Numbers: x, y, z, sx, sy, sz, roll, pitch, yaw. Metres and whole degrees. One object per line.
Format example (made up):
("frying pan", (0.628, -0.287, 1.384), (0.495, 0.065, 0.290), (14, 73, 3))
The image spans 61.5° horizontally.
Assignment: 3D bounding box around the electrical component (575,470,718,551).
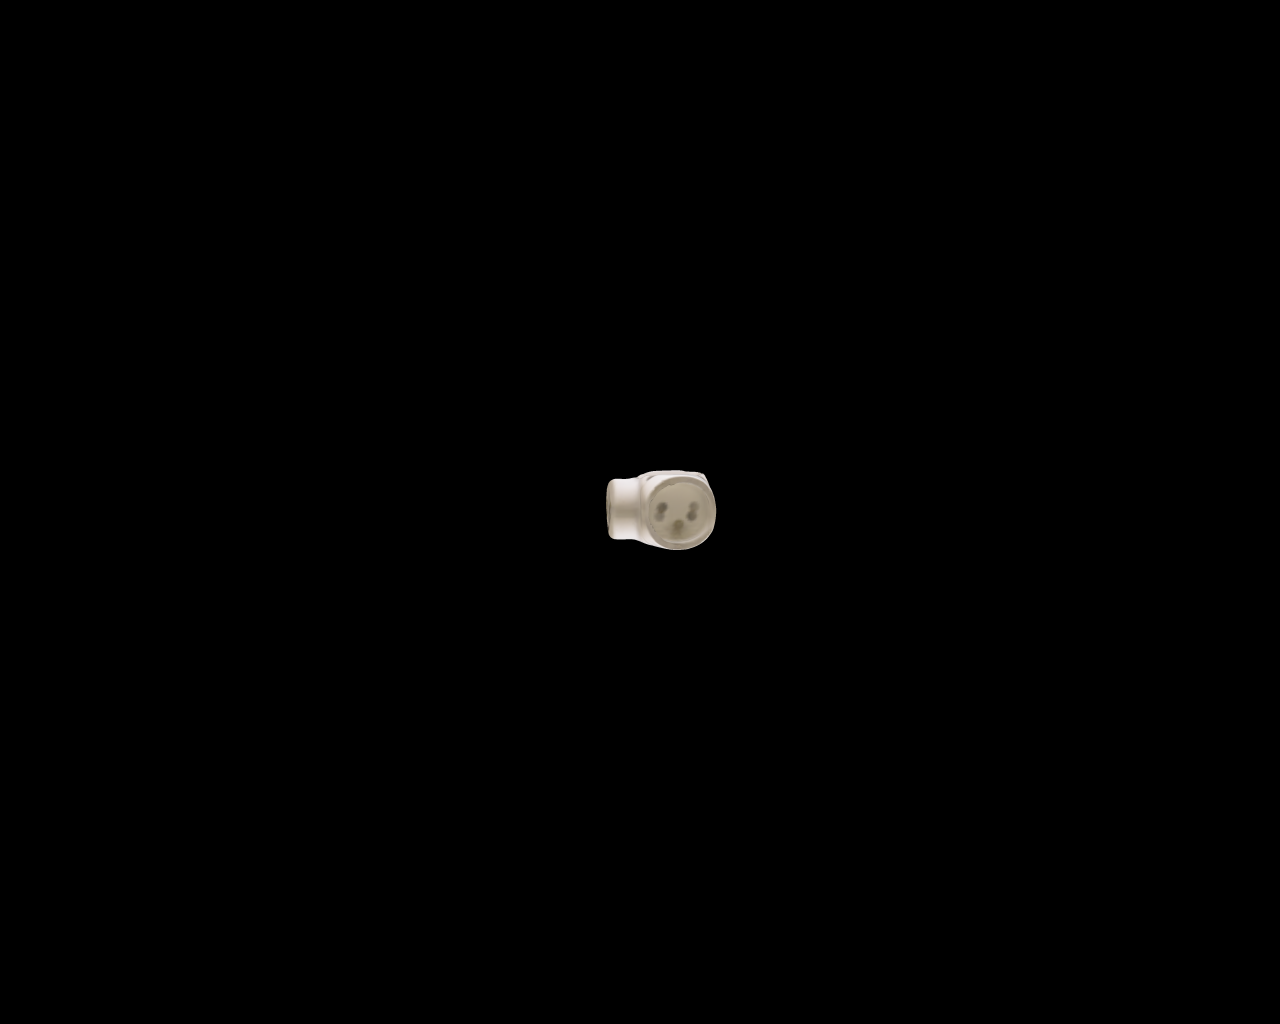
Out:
("electrical component", (0.001, -0.003, 0.650), (0.079, 0.044, 0.077), (-1, 5, -7))
